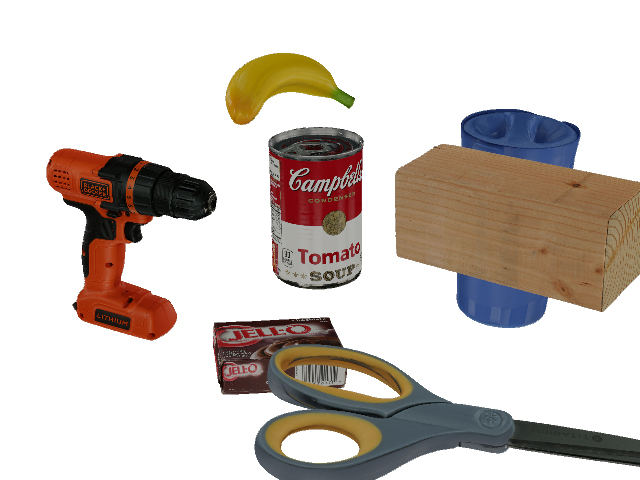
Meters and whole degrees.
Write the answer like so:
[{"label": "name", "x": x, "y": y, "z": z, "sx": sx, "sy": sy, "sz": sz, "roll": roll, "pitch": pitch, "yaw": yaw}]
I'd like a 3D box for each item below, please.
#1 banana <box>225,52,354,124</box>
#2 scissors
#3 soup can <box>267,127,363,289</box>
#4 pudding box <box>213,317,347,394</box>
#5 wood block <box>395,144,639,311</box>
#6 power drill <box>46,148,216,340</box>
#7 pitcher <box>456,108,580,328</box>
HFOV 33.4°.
[{"label": "banana", "x": -0.037, "y": -0.144, "z": 0.981, "sx": 0.070, "sy": 0.037, "sz": 0.197, "roll": 37, "pitch": 29, "yaw": 20}, {"label": "scissors", "x": 0.059, "y": 0.091, "z": 0.459, "sx": 0.202, "sy": 0.016, "sz": 0.096, "roll": 16, "pitch": 34, "yaw": 23}, {"label": "soup can", "x": -0.003, "y": -0.024, "z": 0.775, "sx": 0.068, "sy": 0.102, "sz": 0.068, "roll": -1, "pitch": 23, "yaw": 0}, {"label": "pudding box", "x": -0.039, "y": 0.103, "z": 0.965, "sx": 0.113, "sy": 0.039, "sz": 0.090, "roll": 0, "pitch": 18, "yaw": -10}, {"label": "wood block", "x": 0.177, "y": -0.018, "z": 0.964, "sx": 0.206, "sy": 0.090, "sz": 0.090, "roll": 15, "pitch": 31, "yaw": 34}, {"label": "power drill", "x": -0.186, "y": 0.005, "z": 1.076, "sx": 0.185, "sy": 0.188, "sz": 0.057, "roll": 14, "pitch": 29, "yaw": 22}, {"label": "pitcher", "x": 0.215, "y": -0.021, "z": 1.241, "sx": 0.149, "sy": 0.243, "sz": 0.145, "roll": -1, "pitch": 25, "yaw": -5}]
